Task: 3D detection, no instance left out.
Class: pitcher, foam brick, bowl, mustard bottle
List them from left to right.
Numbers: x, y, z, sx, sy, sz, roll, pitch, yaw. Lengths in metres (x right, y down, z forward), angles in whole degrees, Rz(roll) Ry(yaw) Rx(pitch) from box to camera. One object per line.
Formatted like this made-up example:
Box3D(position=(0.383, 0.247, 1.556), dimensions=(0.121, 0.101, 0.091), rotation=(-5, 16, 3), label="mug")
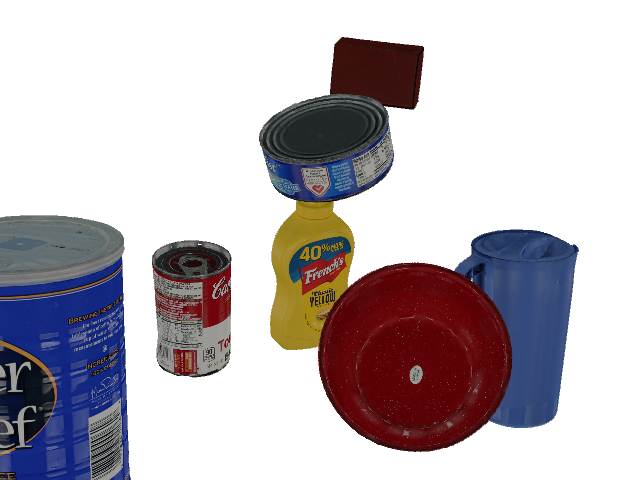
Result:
Box3D(position=(-0.008, 0.025, 1.190), dimensions=(0.096, 0.192, 0.058), rotation=(-12, 29, -26), label="mustard bottle")
Box3D(position=(0.051, -0.151, 0.959), dimensions=(0.078, 0.051, 0.053), rotation=(8, 18, 8), label="foam brick")
Box3D(position=(0.076, 0.101, 0.864), dimensions=(0.162, 0.162, 0.055), rotation=(0, 7, 6), label="bowl")
Box3D(position=(0.249, 0.116, 1.378), dimensions=(0.149, 0.243, 0.144), rotation=(5, 18, 16), label="pitcher")

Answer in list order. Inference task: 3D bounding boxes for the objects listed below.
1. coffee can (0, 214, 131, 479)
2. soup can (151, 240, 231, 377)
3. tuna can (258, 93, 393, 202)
Box3D(position=(-0.151, 0.067, 0.551), dimensions=(0.103, 0.140, 0.103), rotation=(1, 16, 0), label="coffee can")
Box3D(position=(-0.112, 0.060, 0.934), dimensions=(0.068, 0.102, 0.068), rotation=(2, 26, -1), label="soup can")
Box3D(position=(0.005, -0.061, 0.702), dimensions=(0.086, 0.034, 0.086), rotation=(-9, 35, 6), label="tuna can")
